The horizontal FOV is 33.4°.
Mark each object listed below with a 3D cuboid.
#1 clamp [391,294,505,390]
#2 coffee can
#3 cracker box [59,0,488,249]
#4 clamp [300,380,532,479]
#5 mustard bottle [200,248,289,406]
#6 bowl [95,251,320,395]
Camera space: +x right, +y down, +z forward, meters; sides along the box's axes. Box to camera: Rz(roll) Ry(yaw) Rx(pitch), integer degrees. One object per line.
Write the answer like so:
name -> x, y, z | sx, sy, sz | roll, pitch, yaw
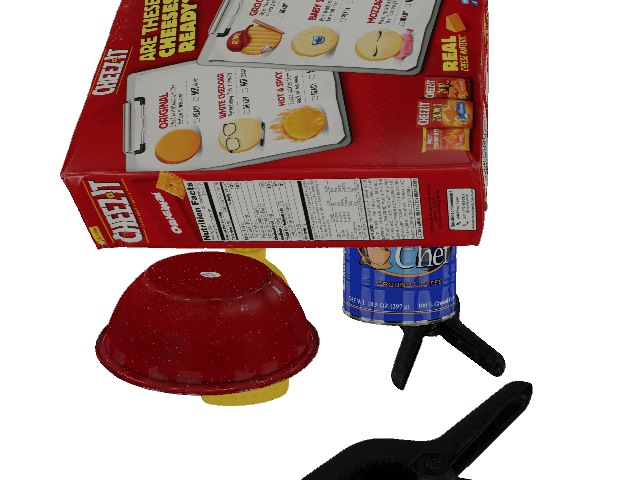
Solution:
clamp -> 0.128, 0.089, 1.144 | 0.120, 0.171, 0.039 | 4, -44, -9
coffee can -> 0.070, -0.006, 0.939 | 0.103, 0.140, 0.103 | 0, 12, 0
cracker box -> -0.015, -0.074, 0.593 | 0.214, 0.164, 0.072 | -1, -41, 10
clamp -> 0.077, 0.155, 0.711 | 0.210, 0.036, 0.164 | -5, 28, -4
mustard bottle -> -0.078, 0.075, 1.100 | 0.096, 0.192, 0.058 | -3, 23, -14
bowl -> -0.080, 0.049, 0.764 | 0.162, 0.055, 0.162 | 1, 20, -1
